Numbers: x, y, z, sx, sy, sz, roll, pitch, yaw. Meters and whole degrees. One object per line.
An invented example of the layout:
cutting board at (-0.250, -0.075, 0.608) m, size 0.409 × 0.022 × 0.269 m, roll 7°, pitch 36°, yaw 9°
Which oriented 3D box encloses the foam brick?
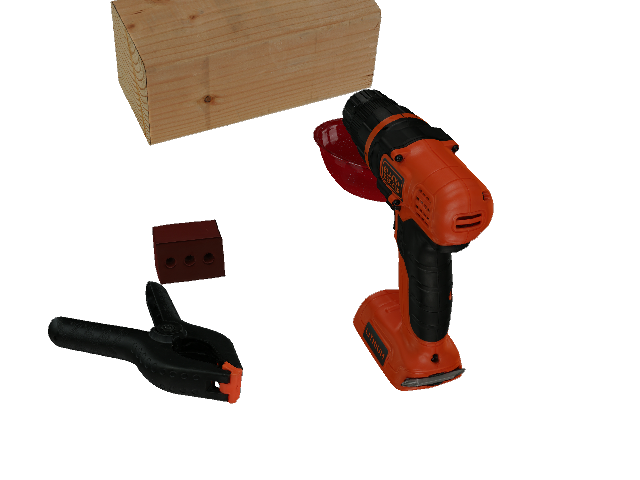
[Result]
foam brick at (-0.154, 0.013, 1.240) m, size 0.078 × 0.053 × 0.051 m, roll -7°, pitch 27°, yaw -10°

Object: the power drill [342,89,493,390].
power drill at (0.059, -0.001, 0.777) m, size 0.057 × 0.188 × 0.184 m, roll -11°, pitch 34°, yaw -16°

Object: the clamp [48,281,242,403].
clamp at (-0.125, 0.082, 0.883) m, size 0.172 × 0.039 × 0.120 m, roll 21°, pitch 35°, yaw 24°

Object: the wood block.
wood block at (-0.063, -0.165, 0.908) m, size 0.205 × 0.090 × 0.091 m, roll -17°, pitch -36°, yaw -18°

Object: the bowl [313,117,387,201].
bowl at (0.068, -0.087, 1.211) m, size 0.162 × 0.055 × 0.162 m, roll 7°, pitch 27°, yaw -4°
